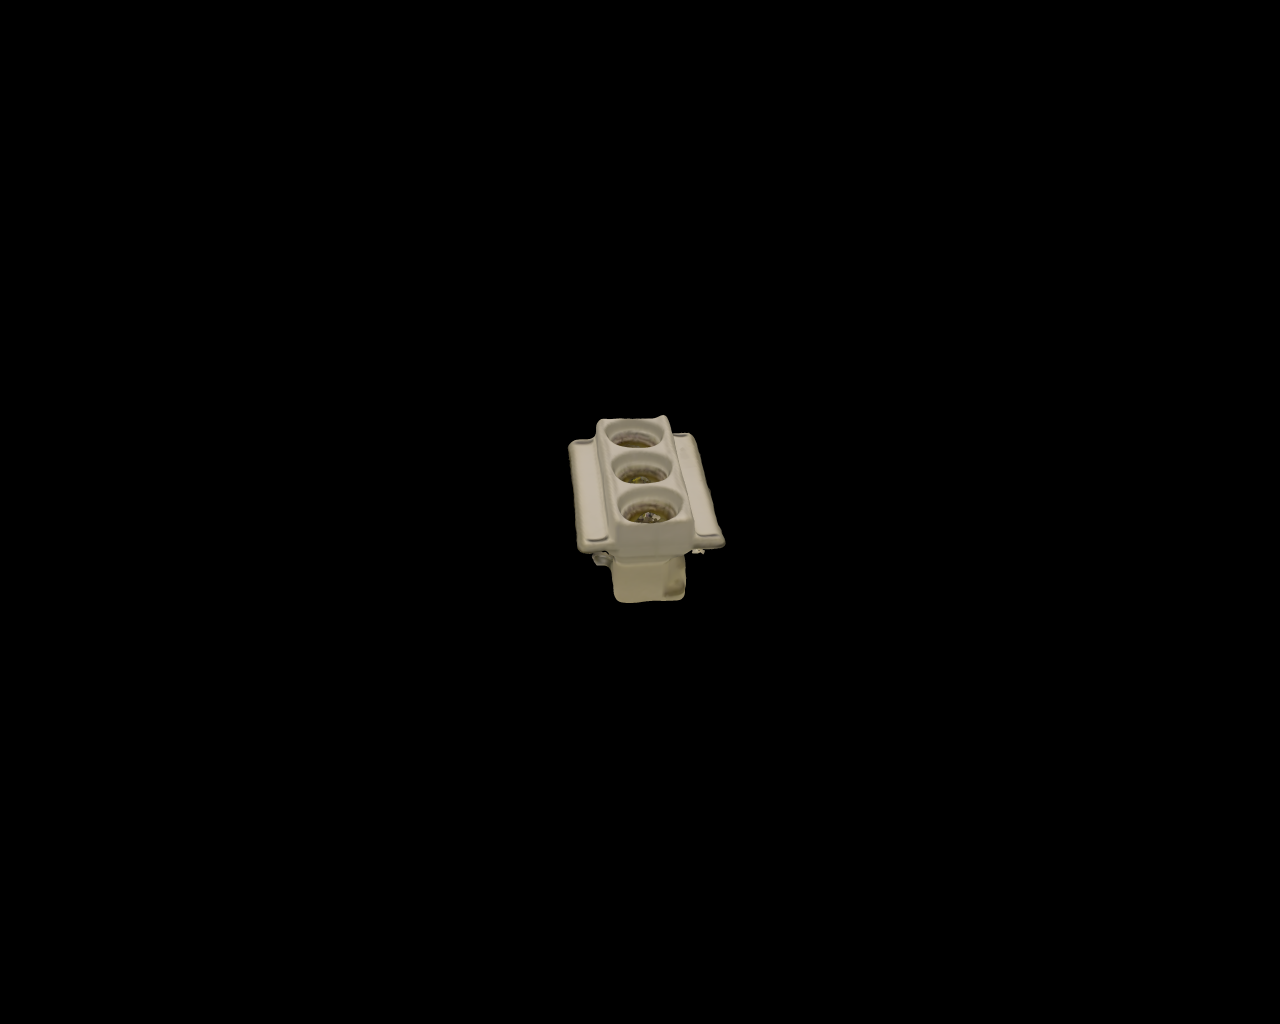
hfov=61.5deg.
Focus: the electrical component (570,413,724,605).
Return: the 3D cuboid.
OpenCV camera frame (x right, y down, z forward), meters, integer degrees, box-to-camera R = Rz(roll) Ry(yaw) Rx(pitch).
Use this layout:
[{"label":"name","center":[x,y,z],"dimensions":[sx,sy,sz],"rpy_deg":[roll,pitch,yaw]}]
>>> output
[{"label":"electrical component","center":[0.001,-0.003,0.650],"dimensions":[0.079,0.063,0.121],"rpy_deg":[-3,34,-5]}]
